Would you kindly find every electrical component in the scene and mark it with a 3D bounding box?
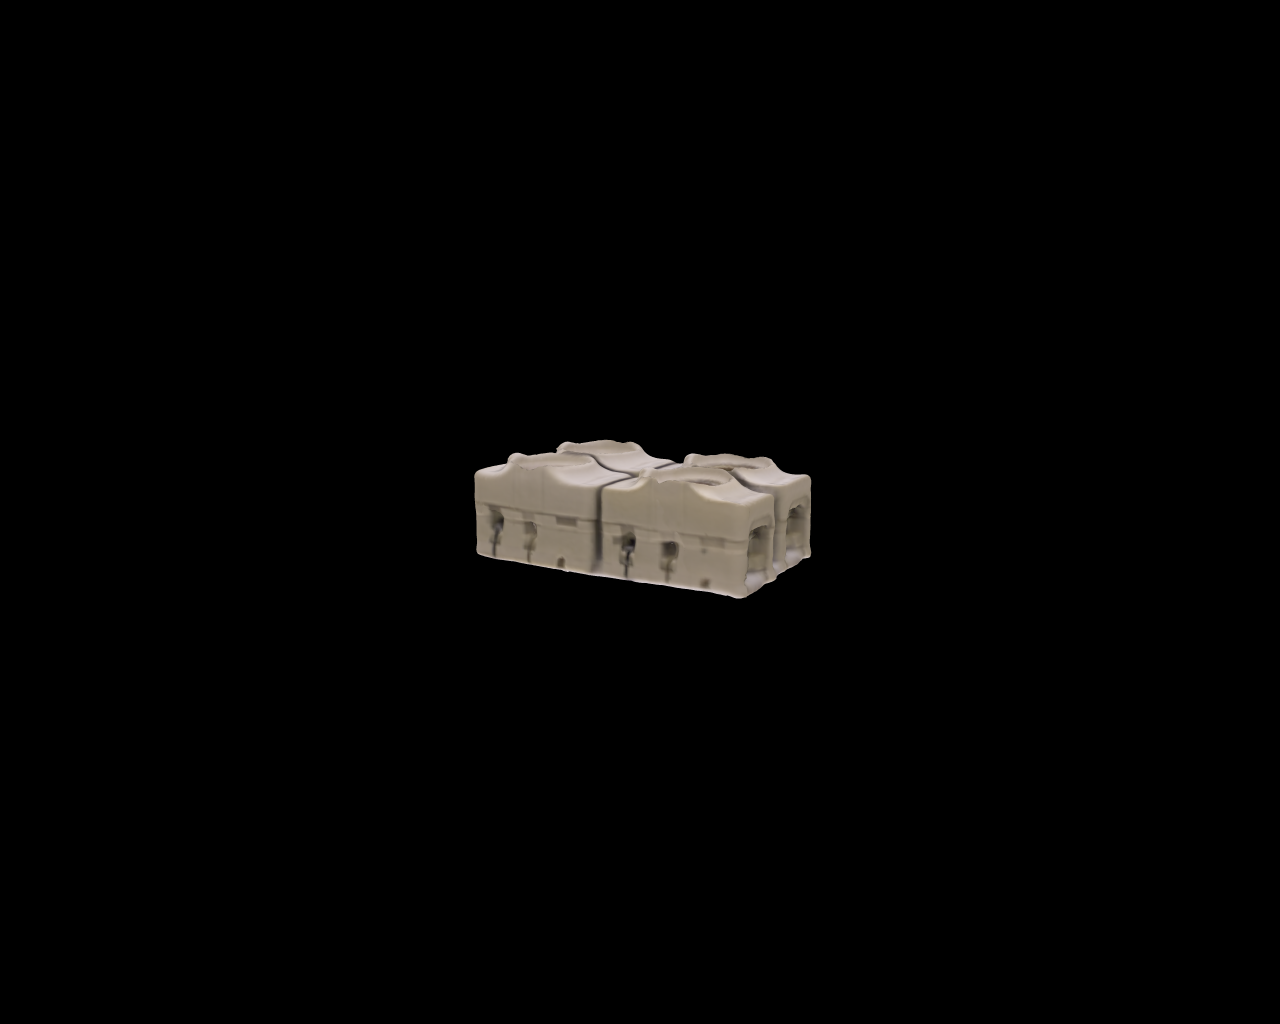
[{"bbox_3d":[0.001,-0.003,0.650,0.186,0.060,0.105,8,15,30],"label":"electrical component"}]
